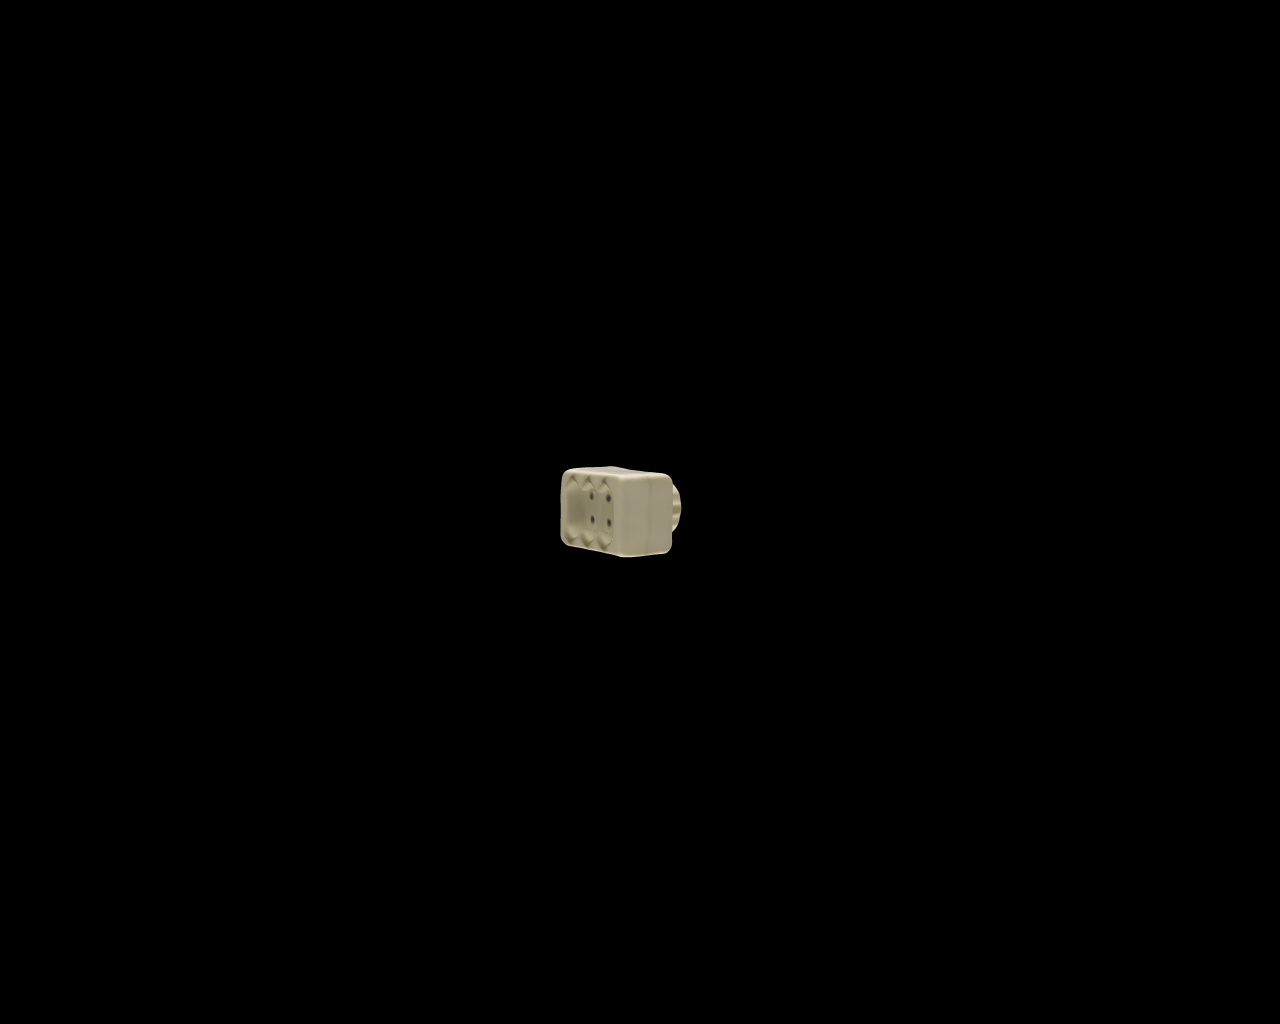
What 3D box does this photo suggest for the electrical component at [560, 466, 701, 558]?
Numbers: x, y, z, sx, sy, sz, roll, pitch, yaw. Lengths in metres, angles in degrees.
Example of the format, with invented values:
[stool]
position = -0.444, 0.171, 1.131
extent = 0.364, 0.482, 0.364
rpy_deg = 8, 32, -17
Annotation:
[electrical component]
position = 0.001, -0.003, 0.650
extent = 0.077, 0.047, 0.066
rpy_deg = -5, 9, -35
